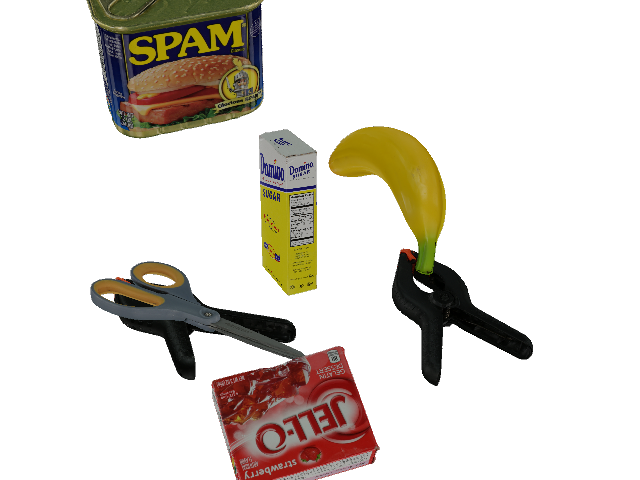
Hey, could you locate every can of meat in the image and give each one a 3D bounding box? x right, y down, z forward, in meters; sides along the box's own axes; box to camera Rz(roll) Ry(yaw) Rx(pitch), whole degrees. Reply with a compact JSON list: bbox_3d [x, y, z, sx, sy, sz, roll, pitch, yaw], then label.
[{"bbox_3d":[-0.084,-0.115,0.645,0.102,0.084,0.057,-13,47,-14],"label":"can of meat"}]

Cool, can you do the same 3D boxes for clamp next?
[{"bbox_3d":[-0.153,0.087,1.138,0.210,0.036,0.164,18,21,28],"label":"clamp"},{"bbox_3d":[0.133,0.072,1.071,0.120,0.039,0.171,-1,44,-22],"label":"clamp"}]

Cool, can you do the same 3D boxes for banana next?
[{"bbox_3d":[0.049,-0.049,0.784,0.037,0.070,0.198,23,16,-25],"label":"banana"}]

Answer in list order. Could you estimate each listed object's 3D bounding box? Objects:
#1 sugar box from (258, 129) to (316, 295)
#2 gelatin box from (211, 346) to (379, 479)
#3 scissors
[{"bbox_3d":[-0.039,-0.034,1.266,0.048,0.176,0.093,-12,26,-20],"label":"sugar box"},{"bbox_3d":[-0.017,0.113,0.668,0.089,0.073,0.030,-14,-29,-11],"label":"gelatin box"},{"bbox_3d":[-0.099,0.058,0.928,0.202,0.016,0.096,12,28,8],"label":"scissors"}]
